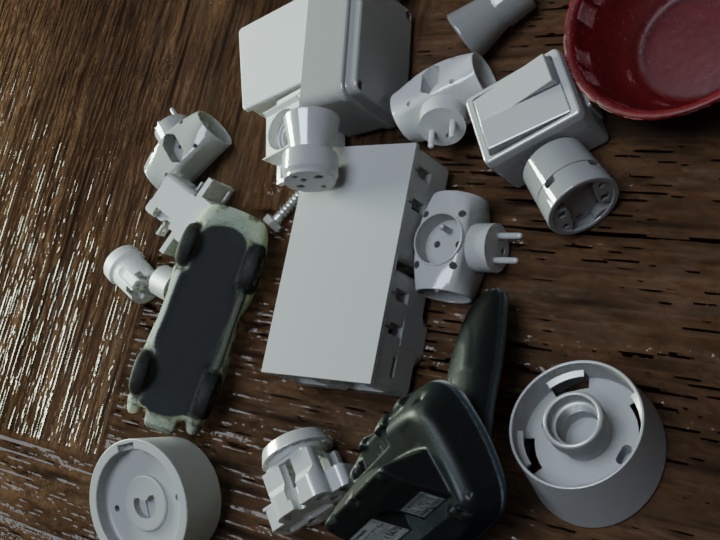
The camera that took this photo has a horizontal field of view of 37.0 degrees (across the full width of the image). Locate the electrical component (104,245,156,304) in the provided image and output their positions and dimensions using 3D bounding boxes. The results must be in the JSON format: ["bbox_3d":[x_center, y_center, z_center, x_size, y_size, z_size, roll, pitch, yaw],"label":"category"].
[{"bbox_3d":[-0.214,0.005,1.017,0.046,0.040,0.040,40,99,33],"label":"electrical component"}]

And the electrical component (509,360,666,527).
[{"bbox_3d":[0.149,0.112,0.709,0.099,0.064,0.099,-16,53,22],"label":"electrical component"}]

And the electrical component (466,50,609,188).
[{"bbox_3d":[0.134,-0.115,0.791,0.096,0.061,0.061,-28,59,26],"label":"electrical component"}]

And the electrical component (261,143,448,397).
[{"bbox_3d":[0.000,0.000,0.847,0.105,0.060,0.186,2,75,37],"label":"electrical component"}]

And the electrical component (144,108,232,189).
[{"bbox_3d":[-0.171,-0.122,1.028,0.077,0.043,0.079,-42,59,16],"label":"electrical component"}]

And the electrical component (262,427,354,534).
[{"bbox_3d":[-0.042,0.157,0.822,0.078,0.058,0.057,-37,58,20],"label":"electrical component"}]

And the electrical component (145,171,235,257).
[{"bbox_3d":[-0.157,-0.053,0.984,0.064,0.042,0.081,39,97,21],"label":"electrical component"}]

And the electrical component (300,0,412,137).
[{"bbox_3d":[-0.001,-0.178,0.903,0.057,0.078,0.113,-10,68,36],"label":"electrical component"}]

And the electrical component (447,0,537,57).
[{"bbox_3d":[0.108,-0.205,0.858,0.065,0.044,0.044,-37,55,14],"label":"electrical component"}]

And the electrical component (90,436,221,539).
[{"bbox_3d":[-0.164,0.189,0.892,0.108,0.060,0.108,1,91,33],"label":"electrical component"}]

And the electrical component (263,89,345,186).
[{"bbox_3d":[-0.046,-0.111,0.919,0.042,0.064,0.081,-19,63,40],"label":"electrical component"}]

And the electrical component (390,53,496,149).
[{"bbox_3d":[0.066,-0.125,0.847,0.077,0.043,0.079,-24,37,28],"label":"electrical component"}]

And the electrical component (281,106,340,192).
[{"bbox_3d":[-0.039,-0.094,0.840,0.045,0.045,0.055,-12,67,33],"label":"electrical component"}]

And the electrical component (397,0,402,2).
[{"bbox_3d":[0.037,-0.263,0.935,0.061,0.035,0.035,-50,52,7],"label":"electrical component"}]

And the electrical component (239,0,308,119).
[{"bbox_3d":[-0.059,-0.187,0.967,0.100,0.048,0.099,-20,63,30],"label":"electrical component"}]

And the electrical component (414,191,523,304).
[{"bbox_3d":[0.084,-0.017,0.801,0.079,0.044,0.077,2,75,37],"label":"electrical component"}]

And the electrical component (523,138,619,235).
[{"bbox_3d":[0.148,-0.061,0.765,0.055,0.055,0.047,-40,50,18],"label":"electrical component"}]
